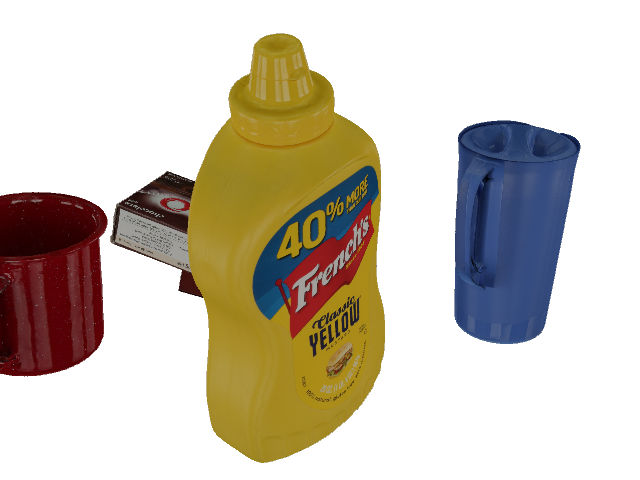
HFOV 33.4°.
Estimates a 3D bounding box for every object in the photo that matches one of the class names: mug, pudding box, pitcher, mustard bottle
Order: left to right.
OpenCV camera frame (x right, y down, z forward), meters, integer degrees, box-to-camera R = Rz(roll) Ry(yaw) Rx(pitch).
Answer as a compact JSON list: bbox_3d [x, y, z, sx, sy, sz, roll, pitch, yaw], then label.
[{"bbox_3d":[-0.172,0.032,0.620,0.093,0.081,0.117,5,26,5],"label":"mug"},{"bbox_3d":[-0.092,-0.009,0.829,0.113,0.039,0.090,18,24,11],"label":"pudding box"},{"bbox_3d":[-0.012,0.001,0.456,0.058,0.192,0.096,28,48,34],"label":"mustard bottle"},{"bbox_3d":[0.209,-0.004,1.217,0.149,0.243,0.145,-2,25,-7],"label":"pitcher"}]

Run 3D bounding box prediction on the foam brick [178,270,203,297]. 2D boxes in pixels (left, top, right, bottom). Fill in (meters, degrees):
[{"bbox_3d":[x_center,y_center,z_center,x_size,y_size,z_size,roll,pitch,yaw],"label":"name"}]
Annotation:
[{"bbox_3d":[-0.107,0.032,1.148,0.078,0.051,0.053,16,30,1],"label":"foam brick"}]
